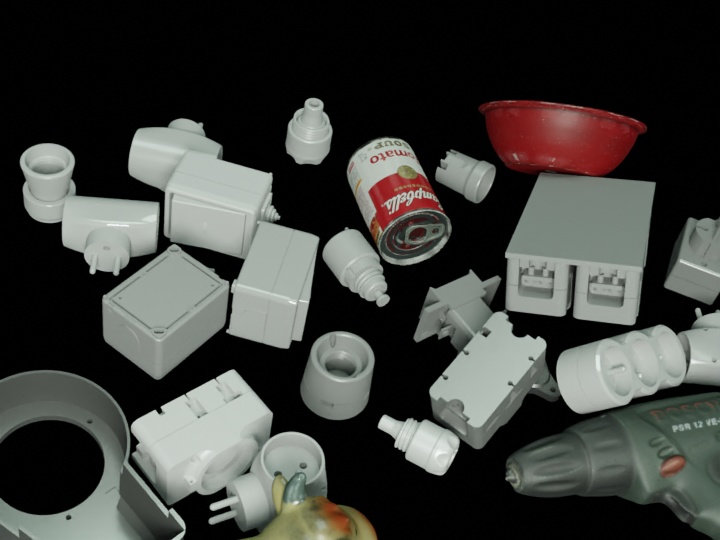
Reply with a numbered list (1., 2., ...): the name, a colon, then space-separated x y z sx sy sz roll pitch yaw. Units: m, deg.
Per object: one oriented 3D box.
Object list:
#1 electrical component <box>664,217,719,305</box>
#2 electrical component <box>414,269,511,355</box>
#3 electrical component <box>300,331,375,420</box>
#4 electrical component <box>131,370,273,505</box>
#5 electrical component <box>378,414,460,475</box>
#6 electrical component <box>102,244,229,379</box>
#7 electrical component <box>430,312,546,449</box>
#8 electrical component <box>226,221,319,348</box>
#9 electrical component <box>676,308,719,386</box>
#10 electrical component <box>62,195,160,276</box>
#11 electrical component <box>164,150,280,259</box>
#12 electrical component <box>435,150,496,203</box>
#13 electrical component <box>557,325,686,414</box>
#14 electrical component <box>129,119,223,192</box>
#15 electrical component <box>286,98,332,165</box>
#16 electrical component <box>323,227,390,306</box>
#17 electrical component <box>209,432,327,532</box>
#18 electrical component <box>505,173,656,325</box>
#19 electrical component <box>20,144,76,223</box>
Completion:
1. electrical component: 0.320 -0.021 0.988 0.047 0.076 0.065 22 47 8
2. electrical component: 0.090 0.041 0.905 0.081 0.042 0.063 -23 58 -28
3. electrical component: -0.017 0.081 0.841 0.055 0.047 0.055 6 47 -6
4. electrical component: -0.112 0.123 0.780 0.089 0.050 0.056 -27 57 -31
5. electrical component: 0.043 0.129 0.819 0.061 0.035 0.035 26 48 14
6. electrical component: -0.149 0.032 0.850 0.062 0.061 0.096 33 50 18
7. electrical component: 0.101 0.088 0.843 0.050 0.055 0.089 35 70 23
8. electrical component: -0.066 0.008 0.888 0.061 0.061 0.096 15 46 1
9. electrical component: 0.309 0.064 0.929 0.077 0.043 0.079 6 47 -7
10. electrical component: -0.210 -0.026 0.902 0.077 0.043 0.079 4 47 -8
11. electrical component: -0.118 -0.052 0.933 0.096 0.061 0.061 16 46 3
12. electrical component: 0.101 -0.091 1.033 0.046 0.040 0.040 28 48 21
13. electrical component: 0.199 0.083 0.872 0.138 0.074 0.052 -7 79 -47
14. electrical component: -0.165 -0.112 0.991 0.077 0.044 0.079 12 46 -1
15. electrical component: -0.047 -0.134 1.025 0.043 0.062 0.043 6 47 -6
16. electrical component: 0.000 0.000 0.925 0.040 0.040 0.078 -19 54 -27
17. electrical component: -0.067 0.156 0.741 0.079 0.077 0.043 -15 53 -23
18. electrical component: 0.193 -0.020 0.930 0.105 0.060 0.186 7 27 16
19. electrical component: -0.268 -0.074 0.927 0.045 0.055 0.045 6 46 -7
